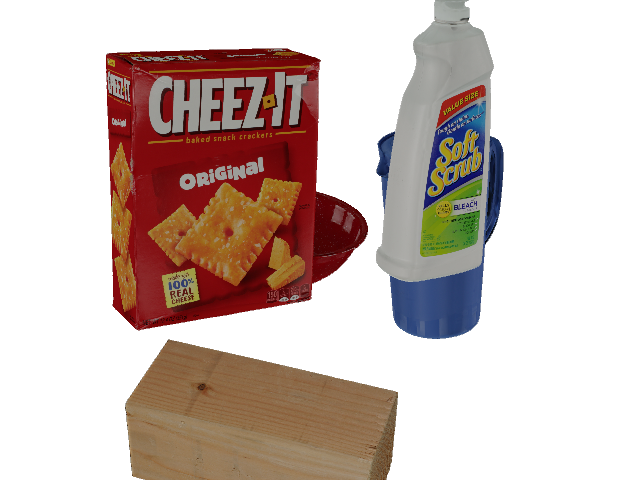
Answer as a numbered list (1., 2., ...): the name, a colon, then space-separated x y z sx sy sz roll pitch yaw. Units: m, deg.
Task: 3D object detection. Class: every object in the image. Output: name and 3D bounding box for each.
1. pitcher: 0.148 -0.012 1.292 0.149 0.243 0.145 0 23 7
2. wood block: -0.047 0.162 0.893 0.206 0.090 0.090 12 36 14
3. bowl: -0.034 0.001 1.095 0.162 0.055 0.162 5 27 -3
4. bleach bottle: 0.106 -0.093 0.973 0.102 0.251 0.068 -10 24 -26
5. cracker box: -0.086 -0.045 0.876 0.163 0.214 0.072 -7 20 -28
